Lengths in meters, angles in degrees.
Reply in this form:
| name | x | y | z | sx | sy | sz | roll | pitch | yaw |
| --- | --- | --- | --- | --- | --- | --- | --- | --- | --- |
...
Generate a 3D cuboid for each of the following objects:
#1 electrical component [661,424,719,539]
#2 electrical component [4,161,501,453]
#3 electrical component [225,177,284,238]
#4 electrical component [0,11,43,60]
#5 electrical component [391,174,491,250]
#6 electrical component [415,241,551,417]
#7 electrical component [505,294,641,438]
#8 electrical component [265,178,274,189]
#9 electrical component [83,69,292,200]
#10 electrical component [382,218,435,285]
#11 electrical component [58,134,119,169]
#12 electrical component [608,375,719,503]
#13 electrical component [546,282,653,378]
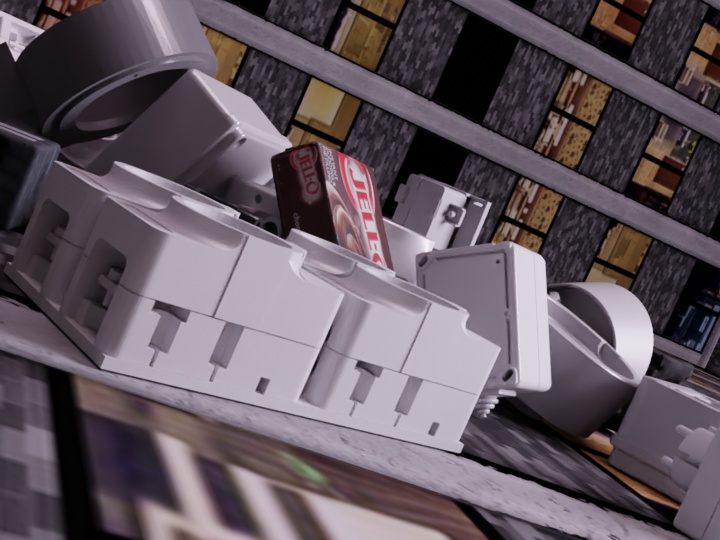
| name | x | y | z | sx | sy | sz | roll | pitch | yaw |
| --- | --- | --- | --- | --- | --- | --- | --- | --- | --- |
| electrical component | 0.185 | 0.104 | 0.545 | 0.047 | 0.065 | 0.077 | 21 | 5 | -35 |
| electrical component | -0.039 | 0.014 | 0.463 | 0.186 | 0.060 | 0.105 | 20 | 6 | -40 |
| electrical component | -0.074 | -0.021 | 0.677 | 0.047 | 0.065 | 0.077 | 26 | 5 | 23 |
| electrical component | -0.238 | -0.126 | 0.861 | 0.150 | 0.089 | 0.061 | 21 | 44 | -32 |
| electrical component | 0.052 | -0.017 | 0.930 | 0.079 | 0.121 | 0.063 | 27 | 8 | 38 |
| electrical component | 0.073 | 0.037 | 0.620 | 0.062 | 0.096 | 0.061 | -7 | -13 | 30 |
| electrical component | 0.120 | 0.061 | 0.691 | 0.108 | 0.060 | 0.108 | 36 | 13 | -10 |
| electrical component | -0.061 | -0.041 | 0.779 | 0.061 | 0.096 | 0.062 | 26 | 5 | 26 |
| electrical component | -0.112 | -0.068 | 0.704 | 0.056 | 0.109 | 0.109 | 51 | 10 | 10 |
| electrical component | 0.000 | 0.000 | 0.736 | 0.079 | 0.077 | 0.043 | 23 | 4 | -5 |
| electrical component | -0.199 | -0.092 | 0.774 | 0.099 | 0.064 | 0.099 | 22 | 48 | -28 |
| electrical component | 0.211 | 0.110 | 0.663 | 0.078 | 0.057 | 0.113 | 27 | 5 | 34 |
| electrical component | 0.156 | 0.055 | 0.776 | 0.099 | 0.099 | 0.064 | 27 | 12 | 39 |
